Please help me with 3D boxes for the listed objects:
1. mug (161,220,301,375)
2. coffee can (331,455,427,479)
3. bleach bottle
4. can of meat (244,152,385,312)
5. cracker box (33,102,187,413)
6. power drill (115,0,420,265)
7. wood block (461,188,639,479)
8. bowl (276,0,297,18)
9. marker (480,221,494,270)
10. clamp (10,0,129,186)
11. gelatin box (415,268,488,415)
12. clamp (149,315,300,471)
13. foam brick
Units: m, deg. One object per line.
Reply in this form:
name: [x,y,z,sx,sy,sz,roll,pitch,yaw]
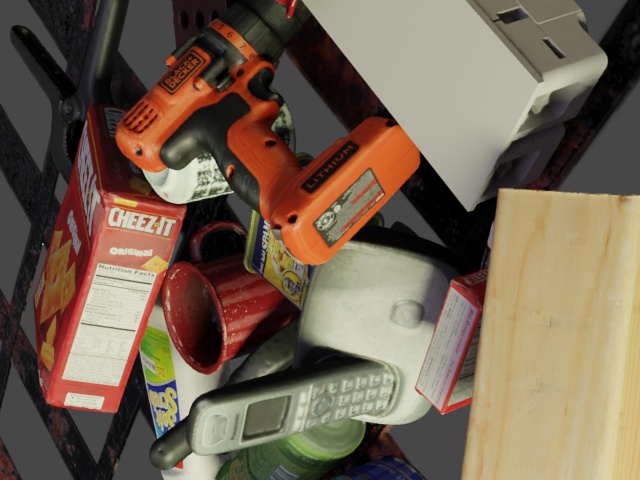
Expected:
mug: [-0.072,0.041,0.863,0.093,0.081,0.117,-6,98,54]
coffee can: [0.011,0.228,0.773,0.103,0.140,0.103,23,121,47]
bleach bottle: [-0.117,0.162,0.985,0.103,0.067,0.251,17,118,51]
can of meat: [-0.005,0.001,0.782,0.084,0.057,0.102,39,132,35]
cracker box: [-0.188,0.014,0.918,0.164,0.072,0.214,-116,42,-53]
power drill: [-0.024,-0.085,0.703,0.188,0.184,0.057,40,175,35]
wood block: [0.138,0.083,0.543,0.090,0.090,0.206,7,89,50]
bowl: [-0.024,-0.221,0.650,0.162,0.055,0.162,-167,91,-85]
marker: [0.105,0.042,0.682,0.020,0.020,0.121,39,131,38]
clamp: [-0.217,-0.130,0.997,0.165,0.036,0.210,-19,83,40]
gelatin box: [0.102,0.056,0.646,0.030,0.073,0.089,42,134,37]
clamp: [-0.060,0.120,0.837,0.039,0.120,0.172,44,110,13]
foam brick: [-0.071,-0.169,0.808,0.078,0.051,0.053,14,113,50]
